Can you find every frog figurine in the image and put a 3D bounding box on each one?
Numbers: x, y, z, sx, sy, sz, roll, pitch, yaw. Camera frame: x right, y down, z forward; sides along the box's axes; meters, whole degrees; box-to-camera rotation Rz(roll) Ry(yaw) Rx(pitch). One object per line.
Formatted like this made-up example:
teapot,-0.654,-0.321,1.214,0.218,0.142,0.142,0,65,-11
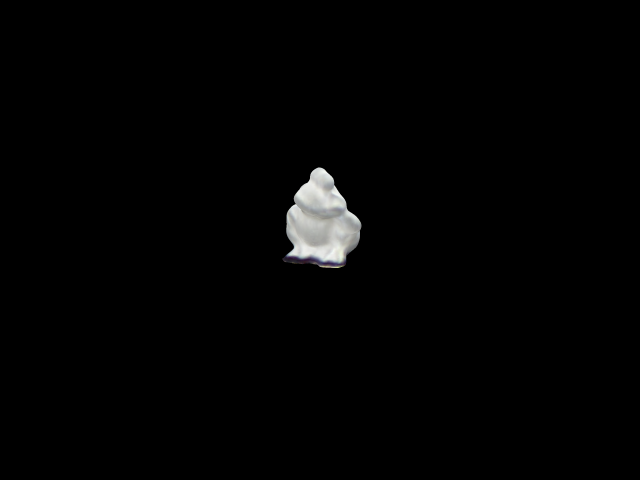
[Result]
frog figurine,0.003,-0.043,0.850,0.123,0.158,0.138,-12,18,-41
